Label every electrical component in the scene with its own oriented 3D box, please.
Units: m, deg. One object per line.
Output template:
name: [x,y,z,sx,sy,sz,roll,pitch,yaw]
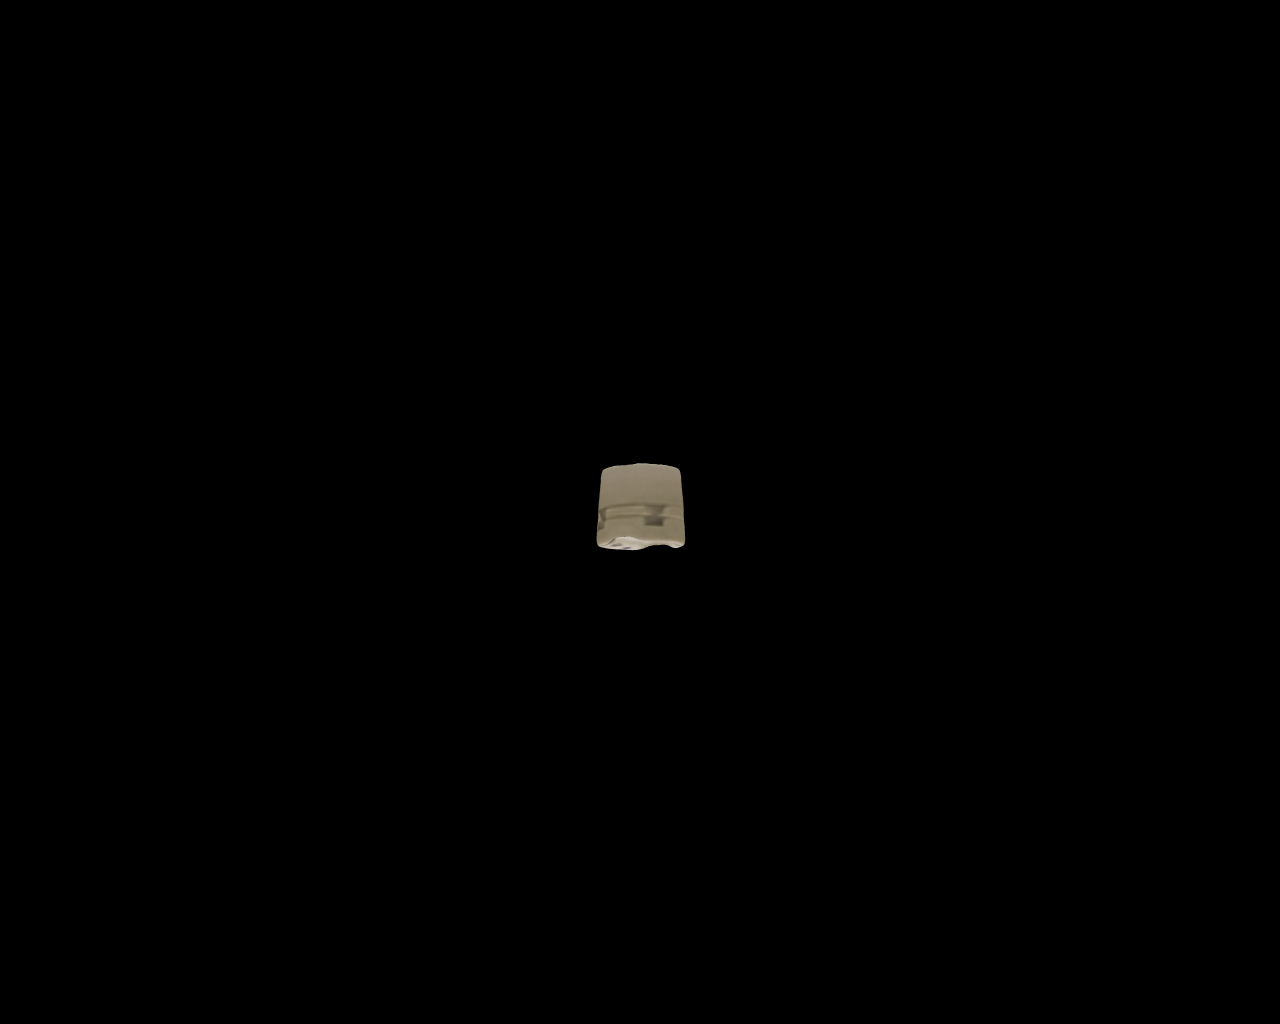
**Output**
electrical component: [0.001,-0.003,0.650,0.055,0.047,0.055,0,-9,0]
